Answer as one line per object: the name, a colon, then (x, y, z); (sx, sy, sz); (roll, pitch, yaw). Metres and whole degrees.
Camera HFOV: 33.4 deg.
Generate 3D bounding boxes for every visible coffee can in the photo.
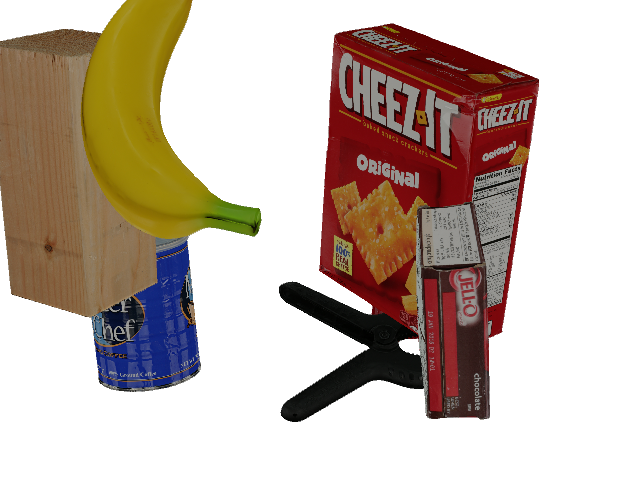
coffee can: (-0.174, 0.063, 1.042); (0.103, 0.140, 0.103); (-4, 14, 1)

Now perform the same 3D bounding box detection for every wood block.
wood block: (-0.195, -0.057, 0.853); (0.091, 0.206, 0.090); (13, 24, 27)

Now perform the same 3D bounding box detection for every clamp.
clamp: (0.056, 0.111, 1.033); (0.210, 0.164, 0.036); (4, -43, 3)

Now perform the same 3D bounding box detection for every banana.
banana: (-0.081, -0.065, 0.515); (0.069, 0.198, 0.037); (-5, -41, -15)

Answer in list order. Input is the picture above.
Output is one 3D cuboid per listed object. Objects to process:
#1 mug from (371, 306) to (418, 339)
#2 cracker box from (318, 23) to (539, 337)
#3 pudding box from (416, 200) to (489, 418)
mug: (0.116, 0.064, 1.268); (0.117, 0.081, 0.093); (1, 23, -8)
cracker box: (0.075, -0.043, 0.837); (0.071, 0.214, 0.164); (-17, 33, -34)
pudding box: (0.075, 0.036, 0.606); (0.039, 0.090, 0.113); (-2, 19, 3)
